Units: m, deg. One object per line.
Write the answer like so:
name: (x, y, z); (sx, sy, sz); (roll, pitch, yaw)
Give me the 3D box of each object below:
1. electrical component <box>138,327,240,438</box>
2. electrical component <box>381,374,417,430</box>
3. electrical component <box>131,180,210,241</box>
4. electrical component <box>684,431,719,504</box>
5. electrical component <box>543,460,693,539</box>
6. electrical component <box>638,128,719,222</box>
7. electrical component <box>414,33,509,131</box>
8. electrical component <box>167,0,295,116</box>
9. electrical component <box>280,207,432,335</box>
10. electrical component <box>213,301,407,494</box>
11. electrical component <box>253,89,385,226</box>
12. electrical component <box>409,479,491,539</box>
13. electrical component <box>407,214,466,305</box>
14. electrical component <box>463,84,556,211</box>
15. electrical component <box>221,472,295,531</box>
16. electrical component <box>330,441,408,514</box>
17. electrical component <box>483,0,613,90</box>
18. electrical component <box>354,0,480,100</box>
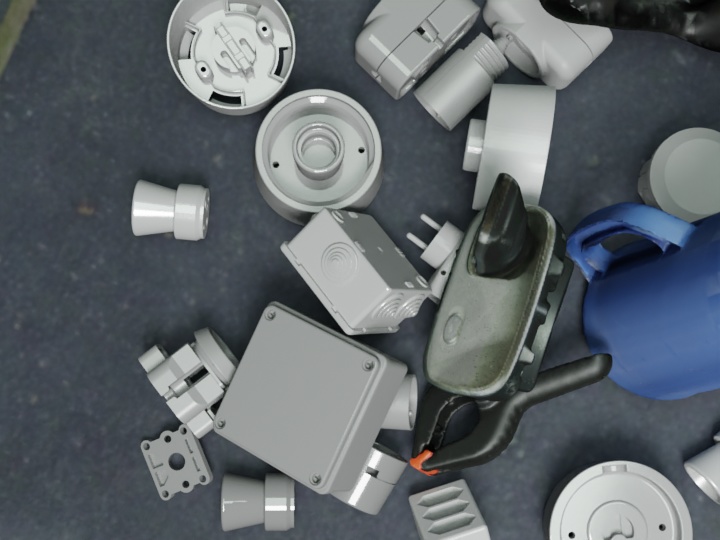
electrical component: (-0.125, 0.082, 0.835); (0.057, 0.058, 0.078); (-38, 87, -2)
electrical component: (0.002, 0.101, 0.842); (0.081, 0.043, 0.043); (2, 84, 12)
electrical component: (-0.150, -0.047, 0.853); (0.055, 0.045, 0.045); (5, 84, -2)
electrical component: (0.292, 0.151, 0.848); (0.055, 0.045, 0.045); (-40, 87, -5)
electrical component: (0.194, 0.199, 0.832); (0.108, 0.060, 0.108); (0, 84, -2)
electrical component: (0.267, -0.071, 0.866); (0.080, 0.051, 0.080); (0, 84, -2)
electrical component: (0.087, -0.156, 0.867); (0.081, 0.043, 0.043); (-44, 87, 2)
electrical component: (-0.101, -0.174, 0.857); (0.099, 0.064, 0.099); (0, 84, -2)
electrical component: (0.000, 0.000, 0.817); (0.048, 0.100, 0.099); (-45, 71, 18)
electrical component: (-0.038, 0.095, 0.802); (0.109, 0.056, 0.108); (25, 91, 26)
electrical component: (-0.033, -0.091, 0.853); (0.108, 0.060, 0.108); (0, 84, -2)
electrical component: (0.074, 0.215, 0.829); (0.047, 0.065, 0.076); (-17, 114, -3)
electrical component: (0.075, -0.013, 0.858); (0.079, 0.043, 0.077); (37, 84, 2)
electrical component: (0.113, -0.093, 0.838); (0.060, 0.108, 0.108); (9, 84, 5)
electrical component: (-0.078, 0.179, 0.833); (0.055, 0.045, 0.045); (0, 84, -2)
electrical component: (0.002, 0.157, 0.834); (0.055, 0.055, 0.047); (27, 88, 1)
electrical component: (0.148, -0.196, 0.873); (0.059, 0.053, 0.095); (-44, 87, -5)
electrical component: (0.042, -0.194, 0.869); (0.059, 0.053, 0.095); (45, 85, 3)
